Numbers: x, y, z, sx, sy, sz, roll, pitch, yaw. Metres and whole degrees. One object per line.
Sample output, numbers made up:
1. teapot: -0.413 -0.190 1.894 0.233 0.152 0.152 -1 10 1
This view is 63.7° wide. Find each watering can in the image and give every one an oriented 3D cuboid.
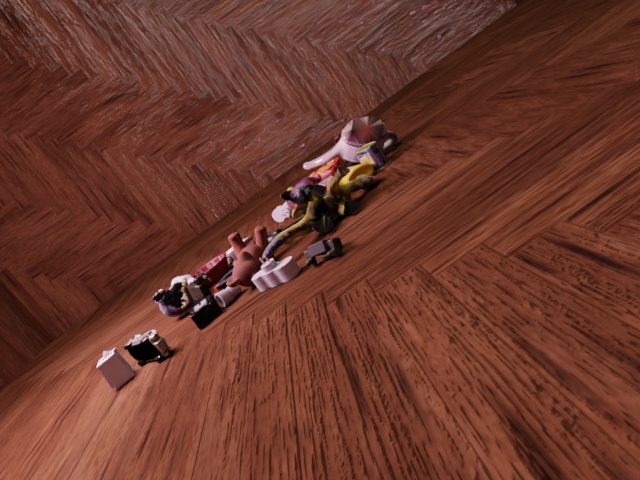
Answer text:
1. watering can: 0.107 -0.325 1.792 0.348 0.105 0.221 -15 -16 -3

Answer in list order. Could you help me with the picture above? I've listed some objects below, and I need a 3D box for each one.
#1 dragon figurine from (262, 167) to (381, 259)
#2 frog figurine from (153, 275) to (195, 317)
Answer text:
1. dragon figurine: 0.004 -0.073 1.441 0.412 0.122 0.241 -36 -5 -8
2. frog figurine: -0.431 0.173 1.612 0.137 0.123 0.159 -50 -3 -1
